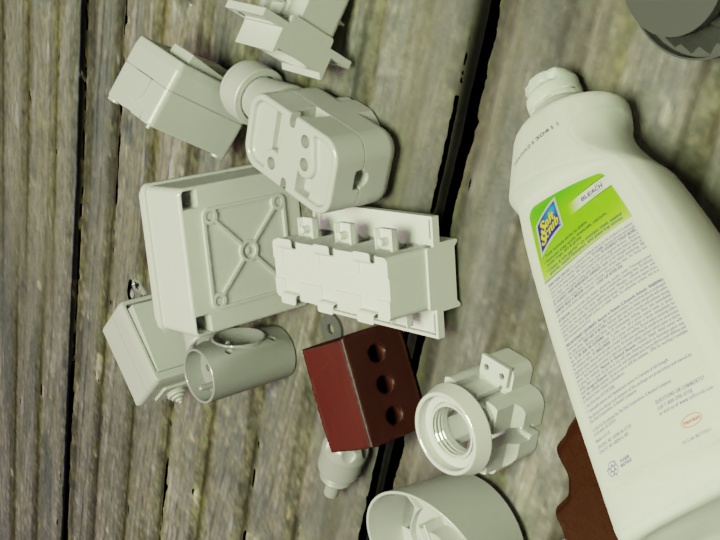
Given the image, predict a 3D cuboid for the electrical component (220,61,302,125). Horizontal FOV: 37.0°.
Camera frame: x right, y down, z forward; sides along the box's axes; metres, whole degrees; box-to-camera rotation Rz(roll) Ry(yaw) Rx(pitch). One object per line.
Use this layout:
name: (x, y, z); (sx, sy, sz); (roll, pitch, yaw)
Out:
electrical component: (-0.068, -0.121, 0.769); (0.055, 0.045, 0.045); (38, 129, 38)

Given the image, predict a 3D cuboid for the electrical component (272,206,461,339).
electrical component: (0.000, 0.000, 0.710); (0.121, 0.063, 0.078); (11, 110, 49)

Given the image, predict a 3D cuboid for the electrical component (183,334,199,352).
electrical component: (-0.138, 0.035, 0.909); (0.065, 0.044, 0.044); (62, 140, 24)

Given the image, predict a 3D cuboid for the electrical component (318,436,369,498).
electrical component: (-0.015, 0.146, 0.800); (0.035, 0.035, 0.061); (45, 135, 33)

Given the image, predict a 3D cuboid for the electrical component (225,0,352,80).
electrical component: (-0.041, -0.164, 0.699); (0.042, 0.081, 0.063); (24, 91, 44)

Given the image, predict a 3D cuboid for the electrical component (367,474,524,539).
electrical component: (0.057, 0.181, 0.699); (0.099, 0.064, 0.099); (20, 117, 46)

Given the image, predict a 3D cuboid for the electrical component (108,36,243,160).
electrical component: (-0.127, -0.130, 0.811); (0.062, 0.096, 0.061); (37, 100, 38)

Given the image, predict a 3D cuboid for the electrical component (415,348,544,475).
electrical component: (0.072, 0.092, 0.658); (0.058, 0.057, 0.078); (31, 124, 41)

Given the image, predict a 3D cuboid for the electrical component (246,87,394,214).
electrical component: (-0.024, -0.082, 0.716); (0.095, 0.059, 0.053); (38, 129, 38)

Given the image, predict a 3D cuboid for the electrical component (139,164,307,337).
electrical component: (-0.098, -0.017, 0.789); (0.056, 0.109, 0.108); (9, 108, 47)

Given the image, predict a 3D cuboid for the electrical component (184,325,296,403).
electrical component: (-0.105, 0.068, 0.850); (0.079, 0.077, 0.044); (18, 115, 47)

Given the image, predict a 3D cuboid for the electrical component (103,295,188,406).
electrical component: (-0.174, 0.071, 0.947); (0.061, 0.062, 0.096); (-47, 66, 47)

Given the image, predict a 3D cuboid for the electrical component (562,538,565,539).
electrical component: (0.117, 0.196, 0.642); (0.077, 0.047, 0.065); (-171, 62, -74)
